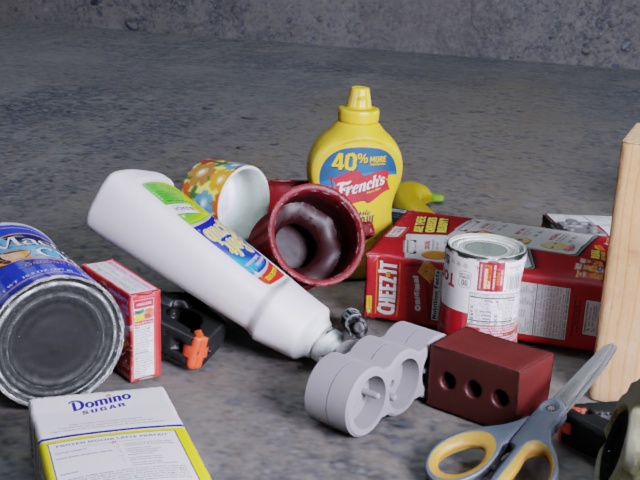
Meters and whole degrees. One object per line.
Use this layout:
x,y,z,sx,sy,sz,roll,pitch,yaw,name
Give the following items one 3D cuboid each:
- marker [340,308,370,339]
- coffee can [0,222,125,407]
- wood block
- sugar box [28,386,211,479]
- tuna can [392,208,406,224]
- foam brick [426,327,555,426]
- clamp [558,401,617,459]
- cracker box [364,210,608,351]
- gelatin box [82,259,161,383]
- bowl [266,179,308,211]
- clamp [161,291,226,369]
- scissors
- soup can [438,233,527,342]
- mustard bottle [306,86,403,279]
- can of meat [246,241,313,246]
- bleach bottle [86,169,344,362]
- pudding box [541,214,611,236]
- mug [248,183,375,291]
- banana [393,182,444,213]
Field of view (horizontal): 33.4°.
0.029,0.069,0.890,0.020,0.020,0.121,3,-1,-1,marker
-0.223,0.054,0.816,0.102,0.103,0.140,-7,20,-31,coffee can
0.271,0.022,0.827,0.090,0.206,0.090,9,18,21,wood block
-0.120,0.144,0.640,0.093,0.048,0.176,-3,14,-19,sugar box
0.078,-0.010,1.188,0.086,0.034,0.086,3,17,-1,tuna can
0.127,0.104,0.798,0.078,0.053,0.051,14,20,35,foam brick
0.272,0.140,0.730,0.210,0.036,0.164,9,18,28,clamp
0.164,0.035,0.998,0.214,0.072,0.164,7,17,17,cracker box
-0.159,0.062,0.848,0.030,0.073,0.089,-10,22,-36,gelatin box
-0.026,-0.033,1.166,0.162,0.055,0.162,0,-2,0,bowl
-0.120,0.062,0.918,0.120,0.039,0.172,-3,24,-32,clamp
0.138,0.122,0.735,0.096,0.016,0.201,3,28,25,scissors
0.133,0.052,0.883,0.068,0.102,0.068,3,18,-1,soup can
0.034,-0.058,1.070,0.096,0.192,0.058,0,18,-12,mustard bottle
-0.063,0.013,1.055,0.083,0.057,0.102,-8,19,-24,can of meat
-0.078,0.029,0.910,0.251,0.068,0.102,33,11,21,bleach bottle
0.312,0.001,1.189,0.113,0.039,0.090,3,17,-7,pudding box
-0.006,0.001,0.977,0.117,0.093,0.082,-13,-7,-25,mug
0.119,-0.041,1.291,0.069,0.037,0.197,4,17,5,banana
